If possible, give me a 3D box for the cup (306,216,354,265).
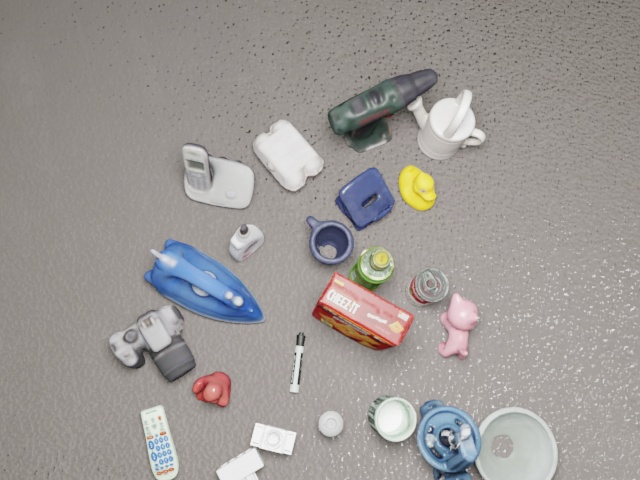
[{"bbox_3d":[0.011,0.004,1.193,0.092,0.095,0.117,-42,84,-12],"label":"cup"}]

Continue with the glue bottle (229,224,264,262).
[{"bbox_3d":[-0.149,-0.004,1.141,0.037,0.173,0.078,44,78,6],"label":"glue bottle"}]

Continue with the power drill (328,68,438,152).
[{"bbox_3d":[0.123,-0.268,1.206,0.230,0.208,0.075,-24,80,-9],"label":"power drill"}]

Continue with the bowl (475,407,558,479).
[{"bbox_3d":[0.378,0.417,1.140,0.167,0.074,0.167,1,77,-4],"label":"bowl"}]

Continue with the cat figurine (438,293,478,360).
[{"bbox_3d":[0.288,0.176,1.165,0.067,0.117,0.128,4,77,-3],"label":"cat figurine"}]

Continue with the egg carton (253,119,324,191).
[{"bbox_3d":[-0.071,-0.183,1.242,0.107,0.069,0.150,-40,83,-12],"label":"egg carton"}]

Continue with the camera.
[{"bbox_3d":[-0.316,0.213,1.115,0.143,0.101,0.137,-32,82,-11],"label":"camera"}]

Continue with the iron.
[{"bbox_3d":[-0.221,0.089,1.130,0.258,0.141,0.119,28,77,2],"label":"iron"}]

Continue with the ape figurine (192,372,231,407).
[{"bbox_3d":[-0.207,0.293,1.111,0.076,0.092,0.078,-42,83,-12],"label":"ape figurine"}]

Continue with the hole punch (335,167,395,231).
[{"bbox_3d":[0.101,-0.087,1.223,0.109,0.091,0.101,-36,82,-11],"label":"hole punch"}]

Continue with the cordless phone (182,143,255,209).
[{"bbox_3d":[-0.208,-0.136,1.160,0.147,0.185,0.094,8,77,-3],"label":"cordless phone"}]

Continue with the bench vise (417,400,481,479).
[{"bbox_3d":[0.264,0.402,1.059,0.121,0.219,0.207,-31,81,-10],"label":"bench vise"}]

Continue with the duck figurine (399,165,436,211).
[{"bbox_3d":[0.217,-0.121,1.244,0.077,0.086,0.104,-27,81,-10],"label":"duck figurine"}]

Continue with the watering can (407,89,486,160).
[{"bbox_3d":[0.271,-0.252,1.222,0.173,0.194,0.101,3,77,-4],"label":"watering can"}]
